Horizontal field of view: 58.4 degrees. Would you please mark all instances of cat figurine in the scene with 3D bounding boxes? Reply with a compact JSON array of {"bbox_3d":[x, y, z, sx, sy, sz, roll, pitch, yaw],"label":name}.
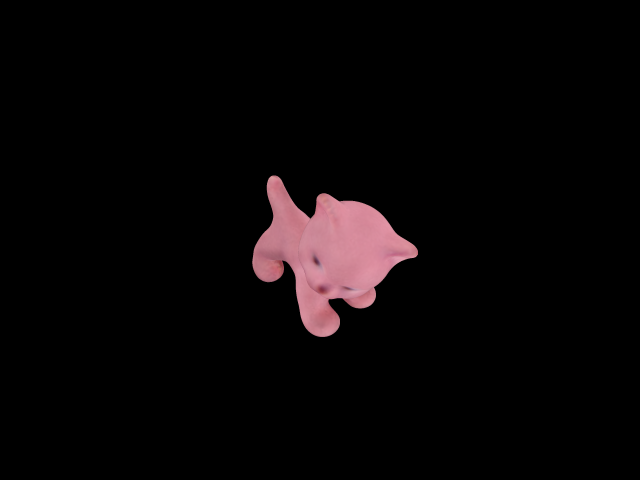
[{"bbox_3d":[0.004,0.001,0.400,0.067,0.118,0.127,-32,54,-26],"label":"cat figurine"}]
